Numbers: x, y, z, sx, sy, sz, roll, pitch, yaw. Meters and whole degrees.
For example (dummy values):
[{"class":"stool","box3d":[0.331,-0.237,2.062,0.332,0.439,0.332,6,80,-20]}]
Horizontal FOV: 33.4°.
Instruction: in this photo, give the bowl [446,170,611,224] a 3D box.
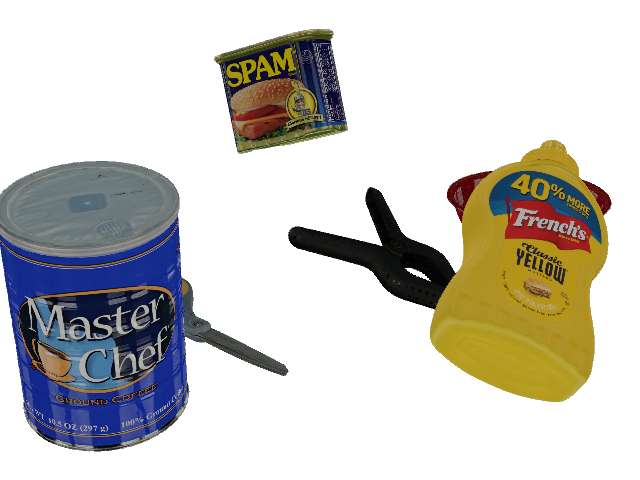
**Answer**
[{"class":"bowl","box3d":[0.207,-0.021,1.074,0.162,0.055,0.162,0,23,0]}]

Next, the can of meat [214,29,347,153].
[{"class":"can of meat","box3d":[-0.032,-0.123,0.893,0.102,0.084,0.057,-10,3,32]}]

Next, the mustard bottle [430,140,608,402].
[{"class":"mustard bottle","box3d":[0.136,0.005,0.687,0.096,0.191,0.058,23,-40,-2]}]

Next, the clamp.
[{"class":"clamp","box3d":[0.075,0.020,1.248,0.164,0.036,0.210,-22,52,-39]}]

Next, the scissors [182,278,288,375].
[{"class":"scissors","box3d":[-0.096,0.064,0.877,0.202,0.016,0.096,13,26,22]}]

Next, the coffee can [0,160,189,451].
[{"class":"coffee can","box3d":[-0.132,0.038,0.632,0.103,0.140,0.103,1,30,-1]}]
